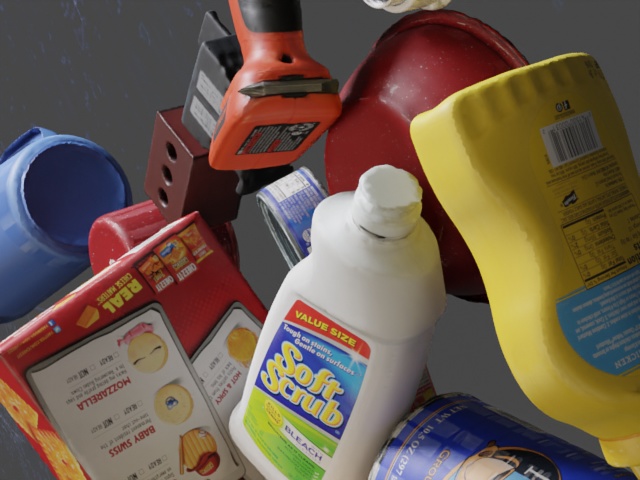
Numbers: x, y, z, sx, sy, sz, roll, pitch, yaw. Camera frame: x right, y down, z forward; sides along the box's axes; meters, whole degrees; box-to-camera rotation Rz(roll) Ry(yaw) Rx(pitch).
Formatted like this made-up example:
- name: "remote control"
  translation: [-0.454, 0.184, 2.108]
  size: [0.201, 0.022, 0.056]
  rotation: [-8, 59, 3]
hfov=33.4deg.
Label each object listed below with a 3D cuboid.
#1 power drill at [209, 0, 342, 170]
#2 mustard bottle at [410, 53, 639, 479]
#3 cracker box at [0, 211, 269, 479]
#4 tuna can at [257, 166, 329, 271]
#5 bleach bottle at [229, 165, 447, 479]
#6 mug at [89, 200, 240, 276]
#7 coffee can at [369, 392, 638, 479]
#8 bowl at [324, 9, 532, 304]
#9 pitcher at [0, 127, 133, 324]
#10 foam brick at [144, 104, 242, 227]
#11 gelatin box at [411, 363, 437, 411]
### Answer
- name: "power drill"
  translation: [-0.044, -0.137, 0.585]
  size: [0.185, 0.057, 0.187]
  rotation: [143, 118, -72]
- name: "mustard bottle"
  translation: [0.114, 0.020, 0.459]
  size: [0.058, 0.096, 0.191]
  rotation: [-26, 86, 55]
- name: "cracker box"
  translation: [-0.091, 0.115, 0.695]
  size: [0.213, 0.164, 0.072]
  rotation: [56, 148, -7]
- name: "tuna can"
  translation: [-0.004, 0.001, 0.641]
  size: [0.086, 0.033, 0.086]
  rotation: [59, 172, 13]
- name: "bleach bottle"
  translation: [0.009, 0.052, 0.570]
  size: [0.103, 0.068, 0.251]
  rotation: [42, 145, 24]
- name: "mug"
  translation: [-0.115, 0.022, 0.796]
  size: [0.093, 0.081, 0.117]
  rotation: [-14, 95, 56]
- name: "coffee can"
  translation: [0.105, 0.148, 0.533]
  size: [0.141, 0.102, 0.103]
  rotation: [21, 123, 49]
- name: "bowl"
  translation: [0.051, -0.035, 0.556]
  size: [0.162, 0.055, 0.162]
  rotation: [30, 130, 43]
- name: "pitcher"
  translation: [-0.263, -0.018, 0.958]
  size: [0.243, 0.144, 0.149]
  rotation: [-23, 100, 53]
- name: "foam brick"
  translation: [-0.085, -0.051, 0.742]
  size: [0.053, 0.051, 0.078]
  rotation: [50, 143, 28]
- name: "gelatin box"
  translation: [0.031, 0.083, 0.670]
  size: [0.089, 0.030, 0.073]
  rotation: [-11, 99, 56]
